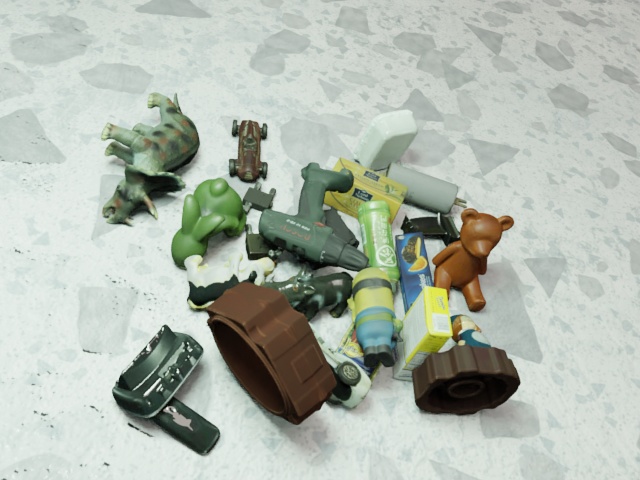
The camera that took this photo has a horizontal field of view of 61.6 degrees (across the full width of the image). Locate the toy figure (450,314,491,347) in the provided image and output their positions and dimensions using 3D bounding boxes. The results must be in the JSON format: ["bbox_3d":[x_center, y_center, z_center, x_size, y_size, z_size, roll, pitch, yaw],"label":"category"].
[{"bbox_3d":[0.284,0.187,1.019,0.064,0.058,0.155,49,13,-28],"label":"toy figure"}]

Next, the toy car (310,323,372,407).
[{"bbox_3d":[-0.002,0.207,0.930,0.202,0.073,0.056,39,35,16],"label":"toy car"}]

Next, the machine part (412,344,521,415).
[{"bbox_3d":[0.247,0.240,0.918,0.179,0.179,0.056,7,48,-10],"label":"machine part"}]

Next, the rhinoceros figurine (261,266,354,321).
[{"bbox_3d":[-0.023,0.101,0.991,0.190,0.112,0.073,-3,55,-29],"label":"rhinoceros figurine"}]

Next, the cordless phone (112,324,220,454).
[{"bbox_3d":[-0.218,0.238,0.858,0.184,0.088,0.146,37,50,0],"label":"cordless phone"}]

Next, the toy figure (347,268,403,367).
[{"bbox_3d":[0.099,0.130,0.941,0.082,0.089,0.180,11,43,-10],"label":"toy figure"}]

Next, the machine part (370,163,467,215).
[{"bbox_3d":[0.232,-0.121,1.265,0.243,0.079,0.079,20,49,-1],"label":"machine part"}]

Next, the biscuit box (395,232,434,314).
[{"bbox_3d":[0.195,0.080,1.092,0.063,0.059,0.203,-7,51,4],"label":"biscuit box"}]

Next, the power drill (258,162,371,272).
[{"bbox_3d":[0.008,-0.046,1.065,0.232,0.086,0.207,14,64,8],"label":"power drill"}]

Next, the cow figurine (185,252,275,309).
[{"bbox_3d":[-0.163,0.077,0.997,0.167,0.068,0.098,-3,59,-14],"label":"cow figurine"}]

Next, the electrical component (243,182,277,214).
[{"bbox_3d":[-0.133,-0.086,1.169,0.063,0.021,0.094,21,49,1],"label":"electrical component"}]

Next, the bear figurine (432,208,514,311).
[{"bbox_3d":[0.307,0.038,1.081,0.120,0.195,0.132,12,51,-10],"label":"bear figurine"}]

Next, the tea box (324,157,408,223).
[{"bbox_3d":[0.098,-0.101,1.198,0.170,0.098,0.068,25,49,7],"label":"tea box"}]

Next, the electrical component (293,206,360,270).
[{"bbox_3d":[-0.002,-0.003,1.116,0.134,0.058,0.115,-20,58,-29],"label":"electrical component"}]

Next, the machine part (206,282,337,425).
[{"bbox_3d":[-0.082,0.174,0.834,0.087,0.200,0.202,-35,23,-27],"label":"machine part"}]

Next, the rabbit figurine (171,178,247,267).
[{"bbox_3d":[-0.218,-0.025,1.029,0.121,0.159,0.170,30,65,-4],"label":"rabbit figurine"}]

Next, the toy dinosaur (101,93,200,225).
[{"bbox_3d":[-0.331,-0.202,1.152,0.192,0.131,0.405,32,45,-5],"label":"toy dinosaur"}]

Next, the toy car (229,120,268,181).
[{"bbox_3d":[-0.164,-0.217,1.249,0.089,0.053,0.202,4,52,-9],"label":"toy car"}]

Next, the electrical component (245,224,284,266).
[{"bbox_3d":[-0.111,0.004,1.086,0.078,0.045,0.102,4,51,-15],"label":"electrical component"}]

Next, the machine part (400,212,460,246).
[{"bbox_3d":[0.254,-0.026,1.221,0.139,0.039,0.084,2,57,-17],"label":"machine part"}]
